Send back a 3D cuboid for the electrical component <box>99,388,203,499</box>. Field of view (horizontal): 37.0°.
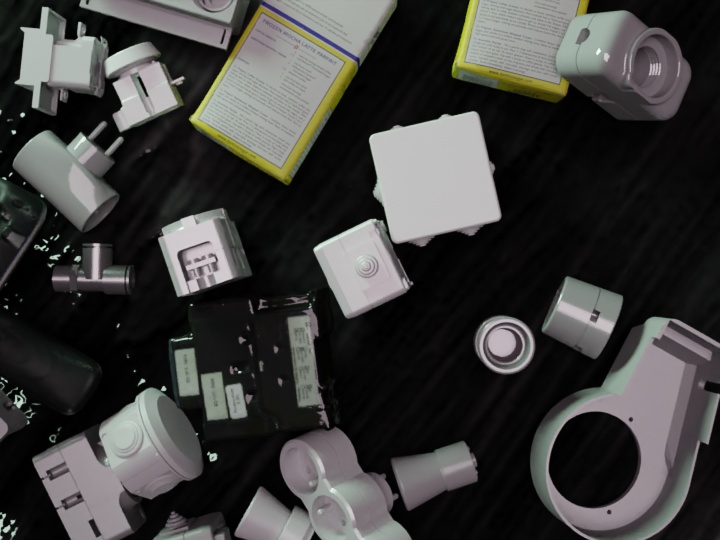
[{"bbox_3d":[-0.165,0.139,0.857,0.051,0.080,0.080,-32,89,7],"label":"electrical component"}]

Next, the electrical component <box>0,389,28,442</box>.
[{"bbox_3d":[-0.325,0.111,0.872,0.050,0.056,0.089,-44,89,1],"label":"electrical component"}]

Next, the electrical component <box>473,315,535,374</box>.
[{"bbox_3d":[0.114,0.059,0.860,0.045,0.055,0.045,0,90,2],"label":"electrical component"}]

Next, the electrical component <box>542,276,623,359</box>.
[{"bbox_3d":[0.177,0.037,0.860,0.047,0.055,0.055,24,91,5],"label":"electrical component"}]

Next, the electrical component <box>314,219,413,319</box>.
[{"bbox_3d":[0.000,0.000,0.843,0.061,0.096,0.061,-26,89,5],"label":"electrical component"}]

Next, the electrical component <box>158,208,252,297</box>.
[{"bbox_3d":[-0.122,-0.014,0.849,0.050,0.089,0.055,-19,90,2],"label":"electrical component"}]

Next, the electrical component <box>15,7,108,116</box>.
[{"bbox_3d":[-0.240,-0.167,0.874,0.064,0.042,0.081,6,91,5],"label":"electrical component"}]

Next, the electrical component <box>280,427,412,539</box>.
[{"bbox_3d":[0.001,0.185,0.861,0.138,0.074,0.052,57,133,15],"label":"electrical component"}]

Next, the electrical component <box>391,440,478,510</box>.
[{"bbox_3d":[0.062,0.163,0.870,0.065,0.044,0.044,-18,90,-3],"label":"electrical component"}]

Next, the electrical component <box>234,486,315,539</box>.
[{"bbox_3d":[-0.067,0.207,0.871,0.055,0.045,0.045,29,91,1],"label":"electrical component"}]

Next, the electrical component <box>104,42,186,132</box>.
[{"bbox_3d":[-0.177,-0.151,0.873,0.066,0.048,0.055,-24,97,2],"label":"electrical component"}]

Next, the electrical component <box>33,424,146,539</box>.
[{"bbox_3d":[-0.214,0.176,0.872,0.056,0.050,0.089,-27,89,2],"label":"electrical component"}]

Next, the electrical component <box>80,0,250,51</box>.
[{"bbox_3d":[-0.152,-0.228,0.863,0.121,0.063,0.078,17,91,1],"label":"electrical component"}]

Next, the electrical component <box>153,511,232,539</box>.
[{"bbox_3d":[-0.128,0.237,0.864,0.061,0.062,0.096,-17,90,2],"label":"electrical component"}]

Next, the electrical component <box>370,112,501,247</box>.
[{"bbox_3d":[0.060,-0.072,0.865,0.100,0.048,0.099,-13,90,2],"label":"electrical component"}]

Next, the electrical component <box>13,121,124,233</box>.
[{"bbox_3d":[-0.227,-0.085,0.875,0.077,0.043,0.079,43,91,1],"label":"electrical component"}]

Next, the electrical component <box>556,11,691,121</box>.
[{"bbox_3d":[0.208,-0.157,0.833,0.095,0.059,0.053,29,82,-32],"label":"electrical component"}]
